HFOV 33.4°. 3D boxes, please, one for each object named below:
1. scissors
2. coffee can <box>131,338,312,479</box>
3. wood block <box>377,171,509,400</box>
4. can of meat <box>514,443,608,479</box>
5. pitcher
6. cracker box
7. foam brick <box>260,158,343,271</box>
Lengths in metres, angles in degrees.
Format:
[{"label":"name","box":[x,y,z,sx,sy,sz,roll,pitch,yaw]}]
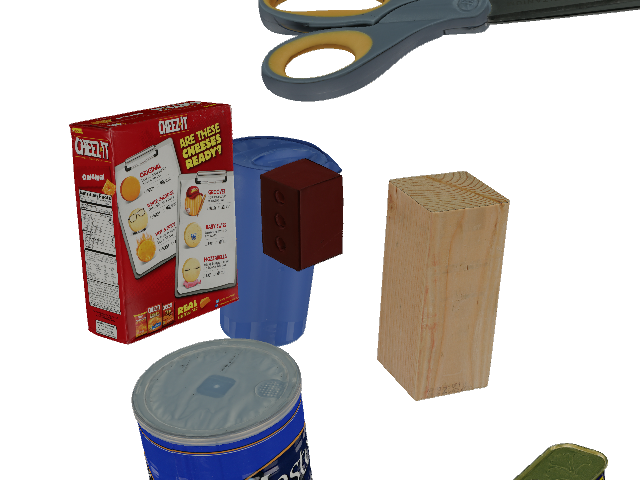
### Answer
[{"label":"scissors","box":[0.058,-0.095,0.503,0.202,0.096,0.016,9,-38,20]},{"label":"coffee can","box":[-0.056,0.148,0.672,0.103,0.140,0.103,-5,27,2]},{"label":"wood block","box":[0.121,0.045,1.076,0.090,0.206,0.091,-8,26,-21]},{"label":"can of meat","box":[0.204,0.236,0.908,0.058,0.084,0.101,10,28,42]},{"label":"pitcher","box":[-0.074,0.002,1.293,0.149,0.243,0.144,17,25,28]},{"label":"cracker box","box":[-0.163,-0.023,1.074,0.072,0.214,0.163,10,20,37]},{"label":"foam brick","box":[-0.016,-0.023,0.923,0.051,0.078,0.053,-20,31,-35]}]
